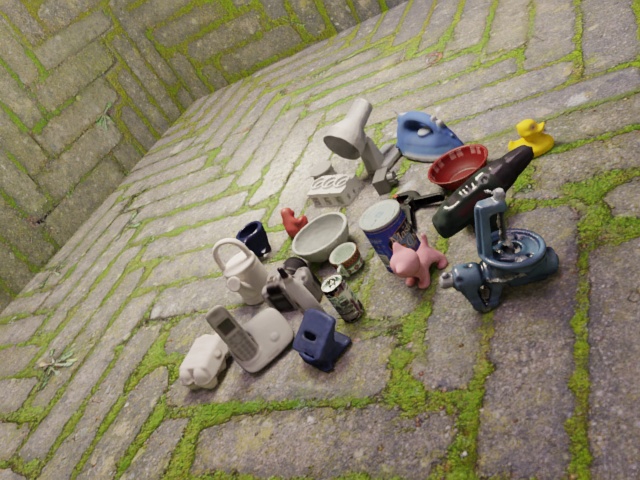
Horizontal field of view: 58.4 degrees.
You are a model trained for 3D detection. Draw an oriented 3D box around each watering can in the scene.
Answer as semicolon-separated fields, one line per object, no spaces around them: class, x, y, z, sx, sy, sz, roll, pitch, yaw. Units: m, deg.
watering can;-0.206;0.077;1.516;0.101;0.194;0.172;-36;29;-3

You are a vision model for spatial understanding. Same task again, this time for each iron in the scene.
iron;0.306;-0.308;1.618;0.119;0.142;0.257;-43;30;-14

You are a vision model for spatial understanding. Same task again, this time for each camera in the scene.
camera;-0.068;0.097;1.442;0.142;0.101;0.137;-16;34;30

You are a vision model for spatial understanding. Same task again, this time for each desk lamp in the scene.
desk lamp;0.130;-0.299;1.711;0.117;0.214;0.203;7;49;50

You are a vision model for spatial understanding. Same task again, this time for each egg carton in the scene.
egg carton;-0.273;0.293;1.391;0.107;0.070;0.150;-14;35;33

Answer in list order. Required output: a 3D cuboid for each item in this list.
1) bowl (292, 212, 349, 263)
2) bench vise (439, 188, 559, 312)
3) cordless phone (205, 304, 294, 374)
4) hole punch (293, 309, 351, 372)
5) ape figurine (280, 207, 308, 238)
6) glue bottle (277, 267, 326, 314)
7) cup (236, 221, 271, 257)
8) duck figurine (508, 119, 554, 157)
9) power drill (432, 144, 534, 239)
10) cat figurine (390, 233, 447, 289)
bowl;0.014;0.005;1.520;0.167;0.075;0.167;-25;30;16
bench vise;0.311;0.024;1.037;0.207;0.220;0.121;-36;29;-2
cordless phone;-0.160;0.197;1.299;0.148;0.185;0.093;-42;30;-13
hole punch;-0.005;0.211;1.216;0.101;0.091;0.108;-47;31;-22
ape figurine;-0.083;-0.059;1.699;0.077;0.092;0.076;3;46;47
glue bottle;-0.049;0.123;1.306;0.037;0.173;0.077;-46;31;-19
cup;-0.192;0.013;1.701;0.091;0.095;0.118;-18;33;27
duck figurine;0.503;-0.251;1.387;0.104;0.086;0.077;-15;35;31
power drill;0.343;-0.050;1.126;0.229;0.209;0.075;-32;29;5
cat figurine;0.200;0.042;1.229;0.128;0.118;0.067;-48;32;-23
